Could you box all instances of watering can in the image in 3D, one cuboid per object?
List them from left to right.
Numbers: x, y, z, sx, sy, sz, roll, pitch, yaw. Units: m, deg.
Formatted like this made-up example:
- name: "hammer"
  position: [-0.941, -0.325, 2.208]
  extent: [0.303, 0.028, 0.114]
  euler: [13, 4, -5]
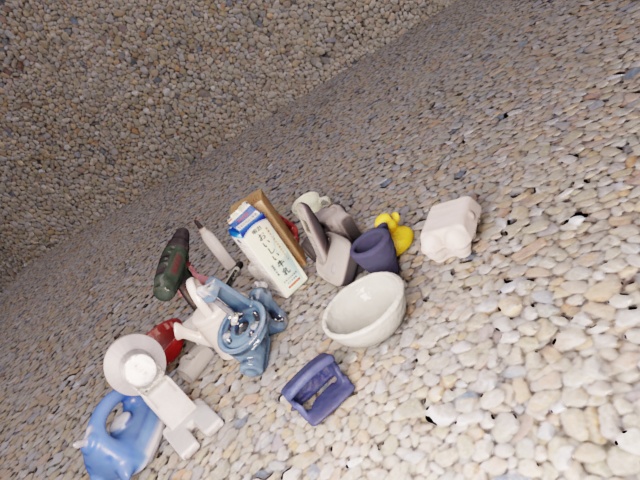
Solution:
- name: "watering can"
  position: [-0.236, 0.166, 1.246]
  extent: [0.173, 0.194, 0.100]
  euler: [-42, 25, -18]

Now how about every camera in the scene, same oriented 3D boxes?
- name: "camera"
  position: [0.010, -0.021, 1.401]
  extent: [0.137, 0.101, 0.142]
  euler: [-40, 25, -14]

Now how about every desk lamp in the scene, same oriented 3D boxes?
- name: "desk lamp"
  position: [-0.310, 0.283, 1.096]
  extent: [0.118, 0.214, 0.202]
  euler: [-44, 26, -21]

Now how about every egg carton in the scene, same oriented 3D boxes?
- name: "egg carton"
  position: [0.260, -0.023, 1.125]
  extent: [0.107, 0.069, 0.150]
  euler: [-16, 29, 35]

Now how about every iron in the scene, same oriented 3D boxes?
- name: "iron"
  position: [-0.396, 0.362, 1.147]
  extent: [0.118, 0.142, 0.258]
  euler: [-26, 25, 17]

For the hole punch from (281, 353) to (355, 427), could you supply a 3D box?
- name: "hole punch"
  position: [-0.016, 0.238, 0.958]
  extent: [0.109, 0.091, 0.100]
  euler: [-40, 24, -14]

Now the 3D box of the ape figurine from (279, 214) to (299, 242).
- name: "ape figurine"
  position: [-0.101, -0.031, 1.573]
  extent: [0.076, 0.092, 0.078]
  euler: [-6, 36, 47]

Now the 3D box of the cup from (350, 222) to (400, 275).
- name: "cup"
  position: [0.125, 0.029, 1.168]
  extent: [0.091, 0.095, 0.118]
  euler: [-11, 32, 41]

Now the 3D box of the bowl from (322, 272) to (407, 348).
- name: "bowl"
  position: [0.091, 0.138, 1.030]
  extent: [0.167, 0.075, 0.167]
  euler: [-28, 24, 14]

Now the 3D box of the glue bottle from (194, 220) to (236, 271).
- name: "glue bottle"
  position: [-0.310, 0.009, 1.664]
  extent: [0.037, 0.173, 0.078]
  euler: [-38, 24, -9]

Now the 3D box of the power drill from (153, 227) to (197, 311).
- name: "power drill"
  position: [-0.339, 0.102, 1.483]
  extent: [0.075, 0.209, 0.229]
  euler: [-24, 26, 23]

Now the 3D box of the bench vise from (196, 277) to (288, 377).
- name: "bench vise"
  position: [-0.168, 0.144, 1.169]
  extent: [0.121, 0.220, 0.207]
  euler: [-30, 24, 10]

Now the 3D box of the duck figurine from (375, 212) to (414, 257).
- name: "duck figurine"
  position: [0.146, -0.014, 1.233]
  extent: [0.105, 0.086, 0.077]
  euler: [-46, 27, -26]

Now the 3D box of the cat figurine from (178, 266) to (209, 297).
- name: "cat figurine"
  position: [-0.357, 0.120, 1.585]
  extent: [0.067, 0.118, 0.128]
  euler: [-26, 25, 18]

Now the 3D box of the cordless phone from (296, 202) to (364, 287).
- name: "cordless phone"
  position: [0.011, 0.004, 1.246]
  extent: [0.094, 0.185, 0.147]
  euler: [-41, 25, -14]
